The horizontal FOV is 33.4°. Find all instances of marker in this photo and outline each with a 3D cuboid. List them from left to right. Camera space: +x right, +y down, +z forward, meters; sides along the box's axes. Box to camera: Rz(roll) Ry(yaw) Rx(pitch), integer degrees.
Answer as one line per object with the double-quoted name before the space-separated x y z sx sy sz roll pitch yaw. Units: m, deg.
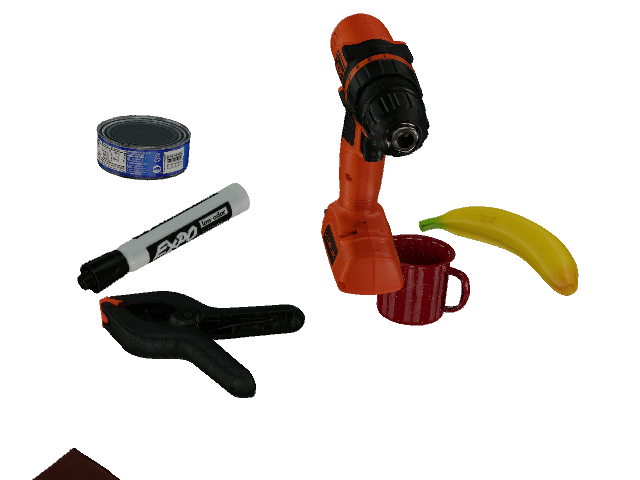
"marker" -0.093 -0.002 0.638 0.120 0.020 0.020 -31 19 -34

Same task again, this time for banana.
"banana" 0.187 0.004 1.039 0.069 0.037 0.198 -39 37 -22

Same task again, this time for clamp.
"clamp" -0.100 0.072 0.894 0.172 0.039 0.120 18 27 23

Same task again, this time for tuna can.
"tuna can" -0.164 -0.086 0.987 0.086 0.034 0.086 6 25 -3

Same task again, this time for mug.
"mug" 0.120 0.050 1.254 0.117 0.081 0.093 13 25 23

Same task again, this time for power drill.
"power drill" 0.039 -0.055 0.794 0.057 0.188 0.184 0 32 -7

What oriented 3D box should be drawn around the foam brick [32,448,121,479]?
"foam brick" -0.094 0.137 0.452 0.078 0.051 0.052 25 45 32
